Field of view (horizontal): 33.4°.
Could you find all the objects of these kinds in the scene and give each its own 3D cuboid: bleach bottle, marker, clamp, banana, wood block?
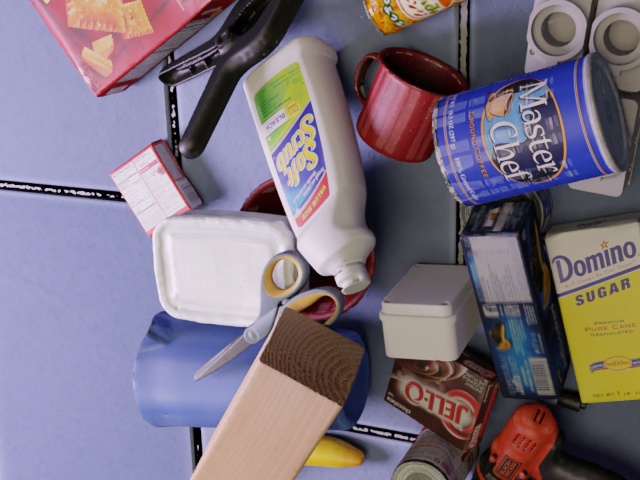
[{"bbox_3d":[0.003,-0.069,1.038,0.103,0.067,0.251,-33,63,30],"label":"bleach bottle"},{"bbox_3d":[0.216,0.154,1.105,0.121,0.020,0.020,15,113,20],"label":"marker"},{"bbox_3d":[-0.092,-0.198,1.092,0.036,0.165,0.210,31,105,-36],"label":"clamp"},{"bbox_3d":[-0.041,0.260,1.254,0.198,0.037,0.069,-26,113,31],"label":"banana"},{"bbox_3d":[-0.046,0.179,1.059,0.091,0.090,0.206,28,127,-1],"label":"wood block"}]

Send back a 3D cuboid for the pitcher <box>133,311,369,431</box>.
[{"bbox_3d":[-0.071,0.155,1.188,0.243,0.149,0.145,1,93,21],"label":"pitcher"}]

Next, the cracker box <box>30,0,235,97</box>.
[{"bbox_3d":[-0.198,-0.275,1.120,0.214,0.072,0.164,-32,92,29],"label":"cracker box"}]

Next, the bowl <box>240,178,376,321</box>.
[{"bbox_3d":[-0.007,0.001,1.136,0.162,0.055,0.162,8,111,22],"label":"bowl"}]

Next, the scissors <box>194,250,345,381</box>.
[{"bbox_3d":[-0.068,0.074,1.075,0.202,0.016,0.096,-21,97,28],"label":"scissors"}]

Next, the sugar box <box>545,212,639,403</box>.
[{"bbox_3d":[0.282,0.067,1.029,0.093,0.048,0.176,-10,104,28],"label":"sugar box"}]

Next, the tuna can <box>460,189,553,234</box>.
[{"bbox_3d":[0.182,-0.030,1.049,0.086,0.033,0.086,8,111,22],"label":"tuna can"}]

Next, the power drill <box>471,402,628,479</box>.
[{"bbox_3d":[0.251,0.264,1.091,0.188,0.057,0.185,27,138,9],"label":"power drill"}]

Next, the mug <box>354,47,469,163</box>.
[{"bbox_3d":[0.077,-0.135,1.035,0.117,0.093,0.082,40,125,25],"label":"mug"}]

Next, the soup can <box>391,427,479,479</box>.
[{"bbox_3d":[0.123,0.239,1.130,0.069,0.102,0.068,8,111,22],"label":"soup can"}]

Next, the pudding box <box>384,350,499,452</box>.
[{"bbox_3d":[0.128,0.154,1.119,0.114,0.039,0.090,30,119,34],"label":"pudding box"}]

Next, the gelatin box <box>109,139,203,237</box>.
[{"bbox_3d":[-0.186,-0.059,1.214,0.073,0.030,0.089,-30,93,31],"label":"gelatin box"}]

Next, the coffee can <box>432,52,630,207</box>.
[{"bbox_3d":[0.181,-0.092,0.917,0.141,0.102,0.103,-13,102,28],"label":"coffee can"}]
